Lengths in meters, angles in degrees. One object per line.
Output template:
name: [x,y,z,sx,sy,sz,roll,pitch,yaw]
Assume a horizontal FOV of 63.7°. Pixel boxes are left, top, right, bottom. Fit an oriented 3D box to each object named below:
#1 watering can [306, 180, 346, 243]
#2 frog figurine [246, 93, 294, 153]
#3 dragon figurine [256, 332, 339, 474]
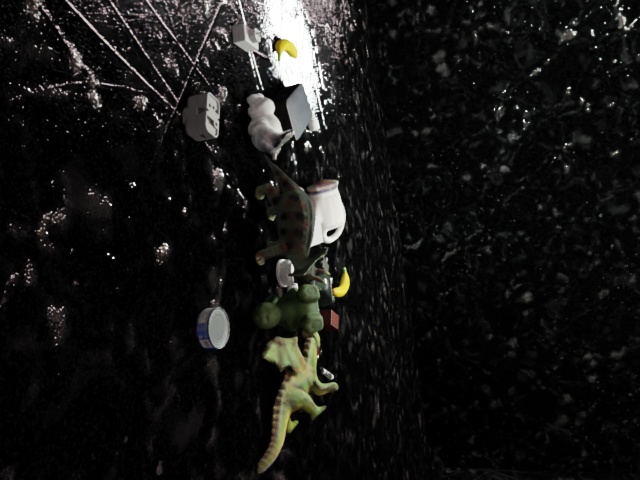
watering can: [0.005,-0.090,1.785,0.352,0.103,0.222,-32,113,-60]
frog figurine: [-0.158,-0.323,1.426,0.159,0.120,0.140,44,35,-2]
dragon figurine: [-0.089,0.376,1.365,0.242,0.121,0.417,61,36,-7]
